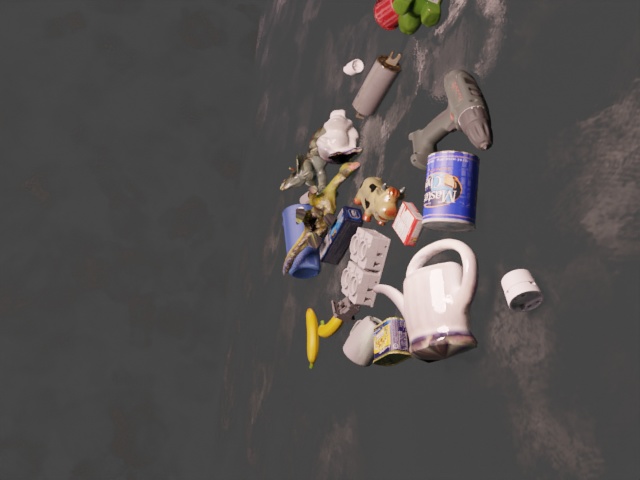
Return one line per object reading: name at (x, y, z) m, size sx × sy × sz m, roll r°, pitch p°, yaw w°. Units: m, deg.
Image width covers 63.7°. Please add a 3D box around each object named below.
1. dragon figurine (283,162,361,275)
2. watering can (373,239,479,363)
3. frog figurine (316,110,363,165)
dragon figurine at (0.005, -0.083, 1.652) m, size 0.122 × 0.403 × 0.246 m, roll 35°, pitch 27°, yaw 5°
watering can at (0.207, 0.134, 1.034) m, size 0.104 × 0.229 × 0.342 m, roll 10°, pitch -26°, yaw -21°
frog figurine at (0.053, -0.324, 1.625) m, size 0.137 × 0.162 × 0.121 m, roll -18°, pitch -18°, yaw 0°
